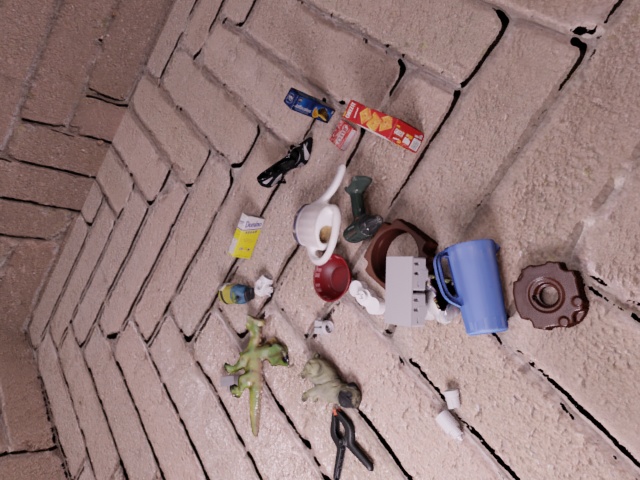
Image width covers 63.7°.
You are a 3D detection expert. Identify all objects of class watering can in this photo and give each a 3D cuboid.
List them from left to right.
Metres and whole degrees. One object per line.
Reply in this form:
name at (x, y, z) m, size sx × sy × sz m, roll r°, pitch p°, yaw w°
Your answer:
watering can at (0.005, -0.089, 1.768) m, size 0.224 × 0.103 × 0.349 m, roll 6°, pitch 84°, yaw 56°

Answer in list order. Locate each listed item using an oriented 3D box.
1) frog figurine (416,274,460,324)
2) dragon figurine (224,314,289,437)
frog figurine at (0.329, 0.179, 1.462) m, size 0.139 × 0.124 × 0.156 m, roll 55°, pitch 154°, yaw 26°
dragon figurine at (-0.212, 0.468, 1.877) m, size 0.240 × 0.121 × 0.418 m, roll -36°, pitch 60°, yaw 22°
